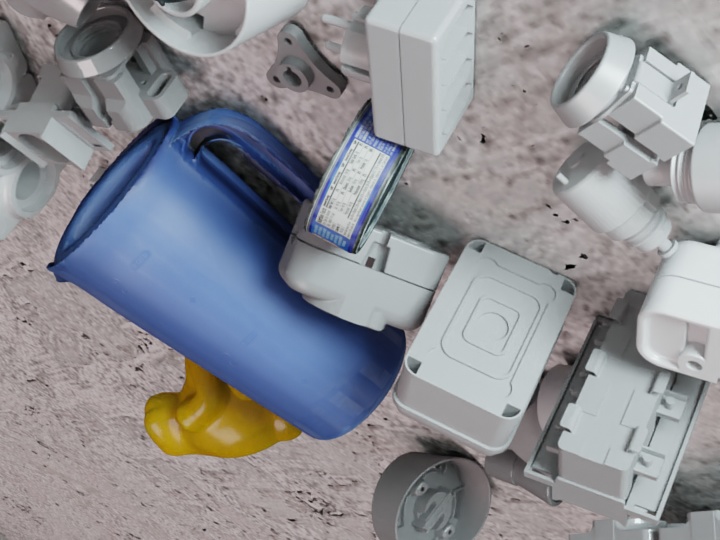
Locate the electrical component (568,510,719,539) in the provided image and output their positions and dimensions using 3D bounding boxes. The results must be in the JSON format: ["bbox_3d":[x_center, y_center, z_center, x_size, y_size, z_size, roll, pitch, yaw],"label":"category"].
[{"bbox_3d":[0.248,0.209,0.767,0.105,0.060,0.186,11,160,-27],"label":"electrical component"}]

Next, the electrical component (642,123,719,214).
[{"bbox_3d":[0.166,-0.048,0.508,0.062,0.043,0.043,5,142,40],"label":"electrical component"}]

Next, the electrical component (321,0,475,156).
[{"bbox_3d":[0.015,-0.111,0.546,0.076,0.047,0.083,21,150,18],"label":"electrical component"}]

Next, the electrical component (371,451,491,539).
[{"bbox_3d":[0.061,0.209,0.951,0.064,0.099,0.099,7,143,48],"label":"electrical component"}]

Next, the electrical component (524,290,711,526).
[{"bbox_3d":[0.155,0.077,0.629,0.079,0.121,0.063,17,145,23],"label":"electrical component"}]

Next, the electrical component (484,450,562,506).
[{"bbox_3d":[0.133,0.157,0.858,0.065,0.044,0.044,15,148,35],"label":"electrical component"}]

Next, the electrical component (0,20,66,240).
[{"bbox_3d":[-0.276,-0.104,0.782,0.062,0.089,0.150,21,149,18],"label":"electrical component"}]

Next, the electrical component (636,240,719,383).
[{"bbox_3d":[0.202,0.024,0.568,0.095,0.059,0.053,17,148,24],"label":"electrical component"}]

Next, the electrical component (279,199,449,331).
[{"bbox_3d":[0.000,0.000,0.682,0.095,0.059,0.054,21,-175,-15],"label":"electrical component"}]

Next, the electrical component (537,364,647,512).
[{"bbox_3d":[0.182,0.120,0.741,0.074,0.052,0.138,3,142,40],"label":"electrical component"}]

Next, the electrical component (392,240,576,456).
[{"bbox_3d":[0.077,0.048,0.667,0.078,0.113,0.057,25,148,10],"label":"electrical component"}]

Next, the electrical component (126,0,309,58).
[{"bbox_3d":[-0.079,-0.162,0.562,0.099,0.064,0.099,22,137,23],"label":"electrical component"}]

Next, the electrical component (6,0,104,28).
[{"bbox_3d":[-0.191,-0.176,0.640,0.077,0.043,0.079,36,151,-9],"label":"electrical component"}]

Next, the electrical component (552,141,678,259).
[{"bbox_3d":[0.136,-0.035,0.559,0.078,0.040,0.040,40,150,-17],"label":"electrical component"}]

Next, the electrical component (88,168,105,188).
[{"bbox_3d":[-0.190,-0.043,0.832,0.066,0.055,0.048,29,151,4],"label":"electrical component"}]

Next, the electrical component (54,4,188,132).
[{"bbox_3d":[-0.153,-0.126,0.668,0.078,0.058,0.057,12,149,30],"label":"electrical component"}]

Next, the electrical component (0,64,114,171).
[{"bbox_3d":[-0.205,-0.107,0.737,0.081,0.063,0.042,7,158,36],"label":"electrical component"}]

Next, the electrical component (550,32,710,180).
[{"bbox_3d":[0.123,-0.078,0.500,0.055,0.048,0.066,31,152,-15],"label":"electrical component"}]

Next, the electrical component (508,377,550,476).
[{"bbox_3d":[0.121,0.115,0.799,0.079,0.044,0.077,-6,134,47],"label":"electrical component"}]
